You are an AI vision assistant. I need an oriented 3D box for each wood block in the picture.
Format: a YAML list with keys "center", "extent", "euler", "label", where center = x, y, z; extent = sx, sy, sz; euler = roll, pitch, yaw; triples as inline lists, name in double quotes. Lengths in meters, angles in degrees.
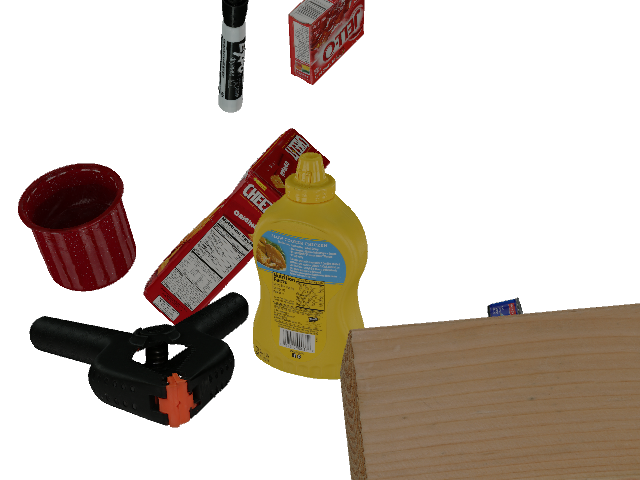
- center: [0.119, 0.092, 0.563]
  extent: [0.206, 0.091, 0.090]
  euler: [-5, -21, -4]
  label: "wood block"

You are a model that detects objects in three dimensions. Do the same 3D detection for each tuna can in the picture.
- center: [0.198, 0.104, 1.104]
  extent: [0.034, 0.086, 0.086]
  euler: [-13, -3, 11]
  label: "tuna can"

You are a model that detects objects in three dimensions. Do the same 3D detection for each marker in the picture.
- center: [-0.065, -0.140, 0.787]
  extent: [0.020, 0.020, 0.121]
  euler: [0, -33, -7]
  label: "marker"

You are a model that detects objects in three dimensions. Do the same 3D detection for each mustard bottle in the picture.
- center: [-0.009, 0.019, 0.888]
  extent: [0.096, 0.192, 0.058]
  euler: [11, 28, 22]
  label: "mustard bottle"

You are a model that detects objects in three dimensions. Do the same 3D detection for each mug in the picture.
- center: [-0.214, -0.017, 0.961]
  extent: [0.093, 0.081, 0.117]
  euler: [-9, 42, 0]
  label: "mug"

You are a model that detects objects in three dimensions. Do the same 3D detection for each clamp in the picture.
- center: [-0.104, 0.076, 0.734]
  extent: [0.164, 0.036, 0.210]
  euler: [-10, 14, -21]
  label: "clamp"

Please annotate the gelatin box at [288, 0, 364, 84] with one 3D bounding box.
- center: [0.008, -0.200, 0.993]
  extent: [0.030, 0.089, 0.073]
  euler: [30, -32, 21]
  label: "gelatin box"

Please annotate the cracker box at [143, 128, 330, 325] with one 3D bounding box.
- center: [-0.097, -0.017, 1.229]
  extent: [0.214, 0.072, 0.164]
  euler: [-46, 7, 26]
  label: "cracker box"
